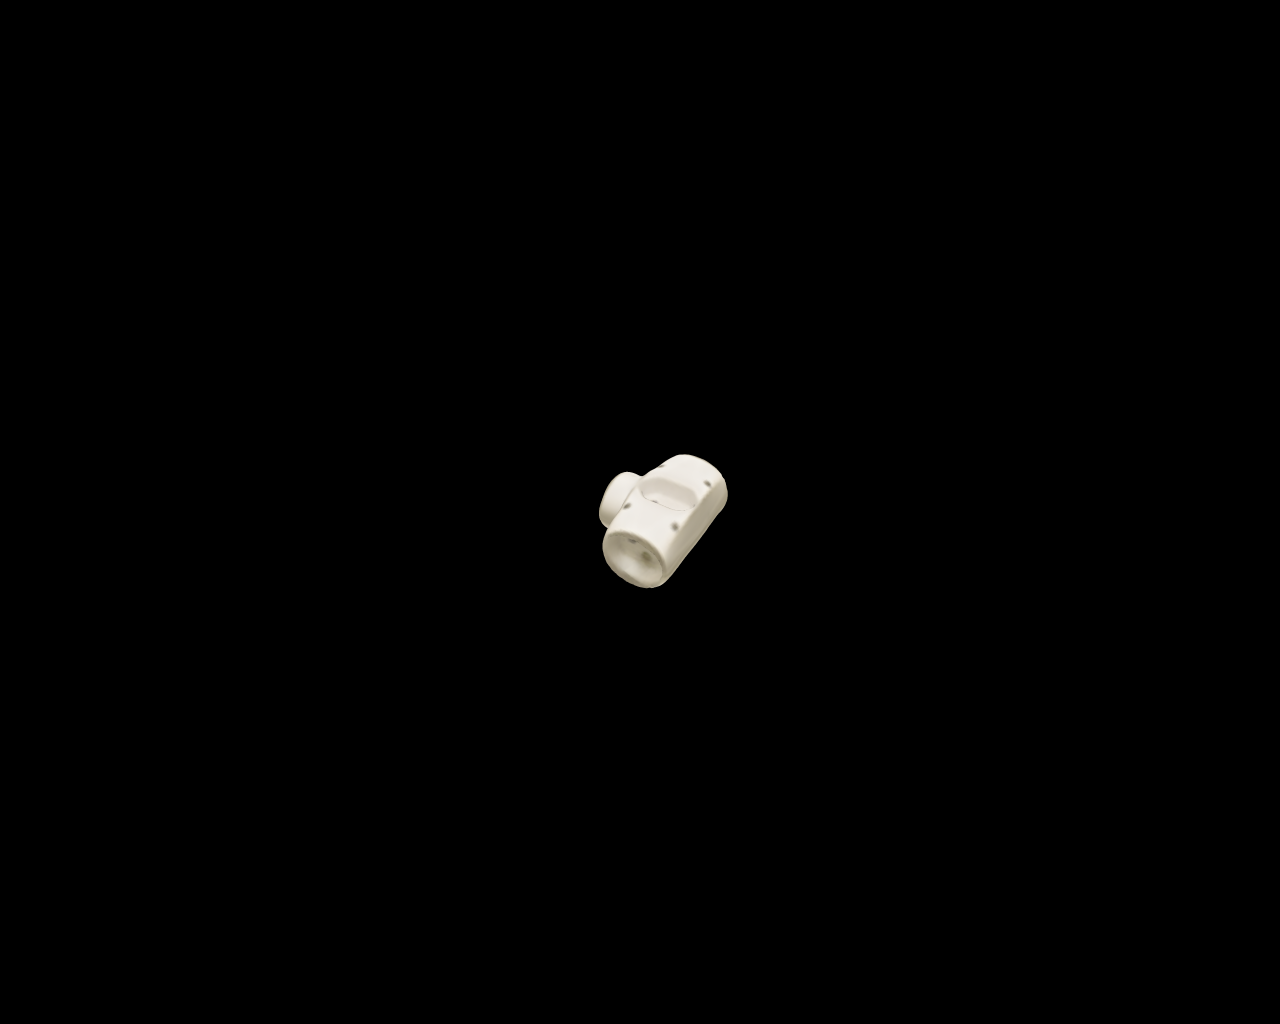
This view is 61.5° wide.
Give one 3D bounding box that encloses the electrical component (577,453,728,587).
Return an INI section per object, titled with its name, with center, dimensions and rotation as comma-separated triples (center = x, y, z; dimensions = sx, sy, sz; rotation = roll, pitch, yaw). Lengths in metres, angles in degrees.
[electrical component]
center = 0.001, -0.003, 0.650
dimensions = 0.079, 0.043, 0.077
rotation = 24, 50, 22
